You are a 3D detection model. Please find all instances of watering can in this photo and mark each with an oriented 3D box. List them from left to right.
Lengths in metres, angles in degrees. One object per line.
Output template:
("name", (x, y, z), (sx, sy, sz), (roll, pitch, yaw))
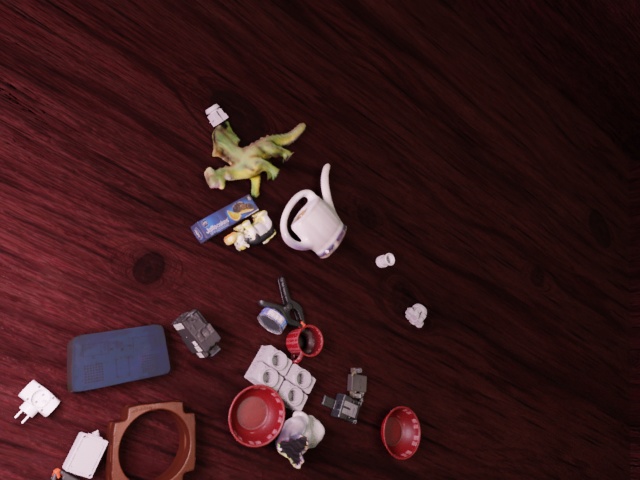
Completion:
("watering can", (0.005, -0.086, 1.712), (0.222, 0.103, 0.354), (46, 55, -15))

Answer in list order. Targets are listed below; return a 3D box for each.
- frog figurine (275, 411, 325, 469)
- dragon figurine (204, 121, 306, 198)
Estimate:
("frog figurine", (-0.054, 0.551, 1.478), (0.161, 0.122, 0.136), (-39, 127, -67))
("dragon figurine", (-0.222, -0.292, 1.630), (0.241, 0.120, 0.419), (35, 57, -12))
